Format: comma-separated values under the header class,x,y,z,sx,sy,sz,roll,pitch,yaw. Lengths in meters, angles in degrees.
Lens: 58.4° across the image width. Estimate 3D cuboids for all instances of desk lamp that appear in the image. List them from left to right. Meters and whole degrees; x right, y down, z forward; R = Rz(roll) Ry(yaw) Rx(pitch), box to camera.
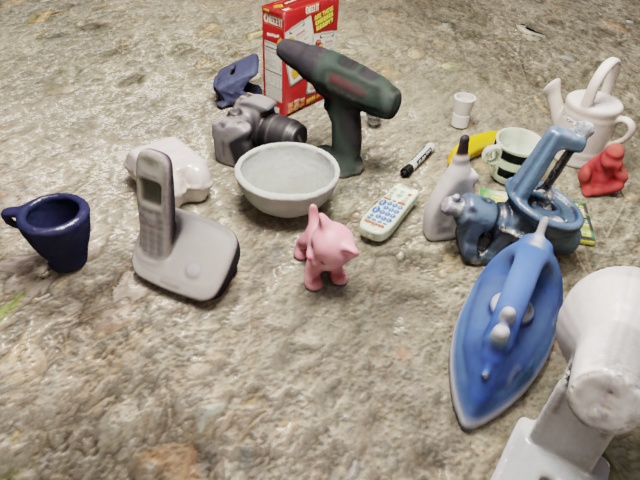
class,x,y,z,sx,sy,sz,roll,pitch,yaw
desk lamp,0.254,0.152,0.533,0.117,0.214,0.204,24,44,24

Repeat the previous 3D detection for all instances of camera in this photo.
class,x,y,z,sx,sy,sz,roll,pitch,yaw
camera,-0.102,-0.198,1.032,0.136,0.101,0.143,21,42,21

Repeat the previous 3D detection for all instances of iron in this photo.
class,x,y,z,sx,sy,sz,roll,pitch,yaw
iron,0.223,0.086,0.669,0.118,0.141,0.259,20,42,20

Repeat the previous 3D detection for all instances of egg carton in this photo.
class,x,y,z,sx,sy,sz,roll,pitch,yaw
egg carton,-0.247,-0.111,0.940,0.107,0.069,0.149,-27,48,-32

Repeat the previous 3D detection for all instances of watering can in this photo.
class,x,y,z,sx,sy,sz,roll,pitch,yaw
watering can,0.489,-0.240,1.047,0.172,0.194,0.101,19,42,19

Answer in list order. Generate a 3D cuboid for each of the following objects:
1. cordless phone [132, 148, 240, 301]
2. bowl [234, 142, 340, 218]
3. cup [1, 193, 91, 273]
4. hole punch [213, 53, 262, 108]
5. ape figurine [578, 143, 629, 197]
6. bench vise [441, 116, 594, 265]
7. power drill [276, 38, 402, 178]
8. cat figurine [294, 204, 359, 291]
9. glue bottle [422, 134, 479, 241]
class,x,y,z,sx,sy,sz,roll,pitch,yaw
cordless phone,-0.178,-0.020,0.740,0.147,0.185,0.094,17,41,17
bowl,-0.052,-0.086,0.917,0.167,0.075,0.167,2,39,-1
cup,-0.366,-0.004,0.780,0.117,0.095,0.091,4,39,2
hole punch,-0.174,-0.339,1.209,0.101,0.091,0.108,-1,39,-5
ape figurine,0.493,-0.125,0.987,0.077,0.092,0.076,24,43,24
bench vise,0.284,-0.059,0.791,0.208,0.220,0.121,-12,41,-17
power drill,0.023,-0.222,0.983,0.229,0.208,0.076,20,42,20
cat figurine,0.007,0.003,0.778,0.067,0.118,0.127,-10,41,-15
glue bottle,0.200,-0.077,0.845,0.078,0.173,0.037,-7,40,-11
